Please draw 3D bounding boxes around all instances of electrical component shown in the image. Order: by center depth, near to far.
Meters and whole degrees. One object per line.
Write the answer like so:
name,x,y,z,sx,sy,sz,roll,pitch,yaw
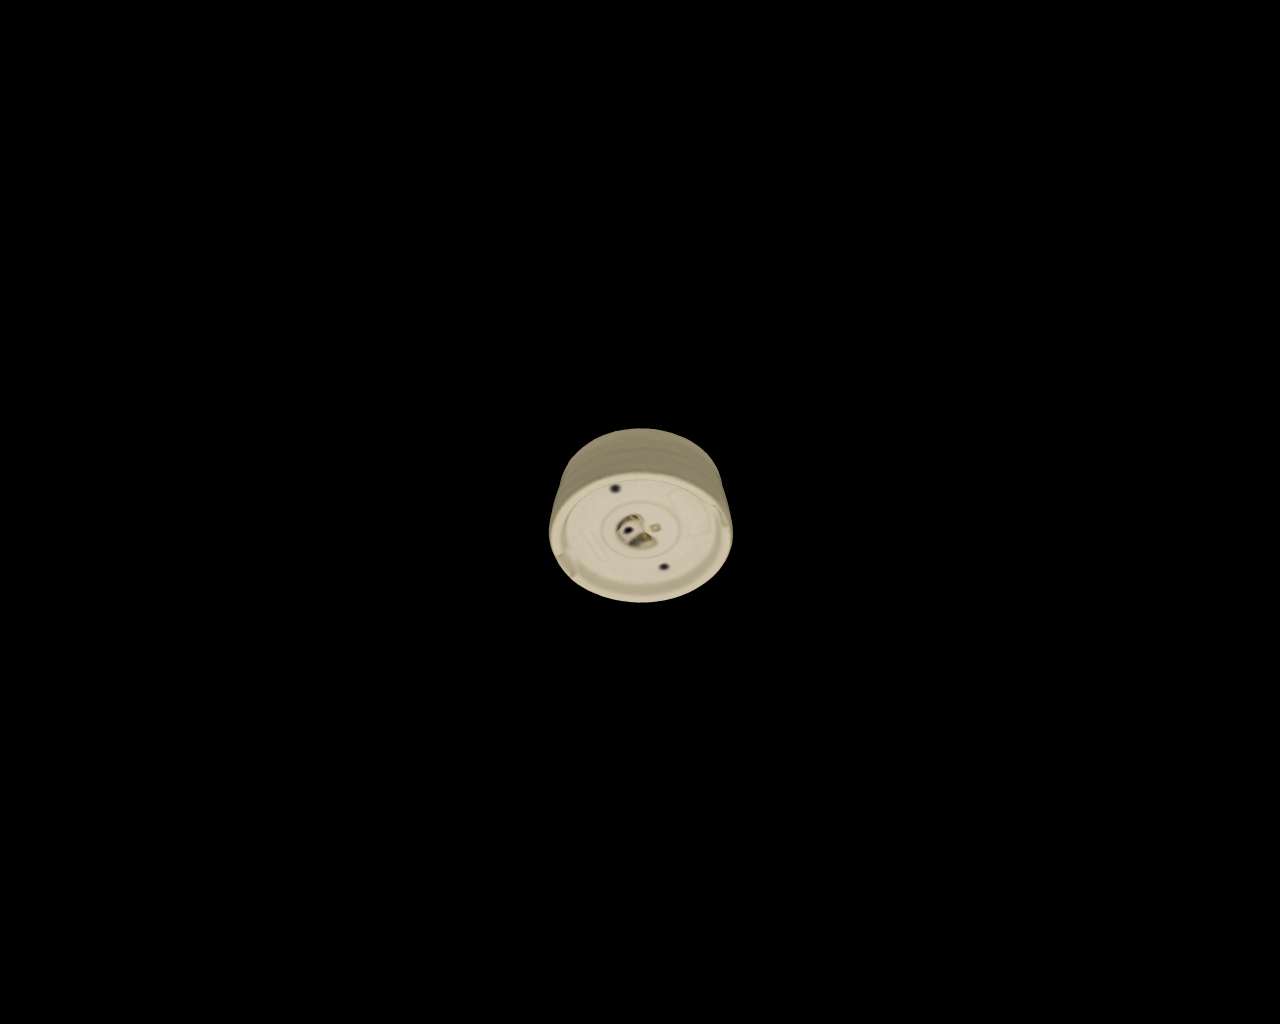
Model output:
electrical component,0.001,-0.003,0.650,0.108,0.108,0.060,0,43,0
